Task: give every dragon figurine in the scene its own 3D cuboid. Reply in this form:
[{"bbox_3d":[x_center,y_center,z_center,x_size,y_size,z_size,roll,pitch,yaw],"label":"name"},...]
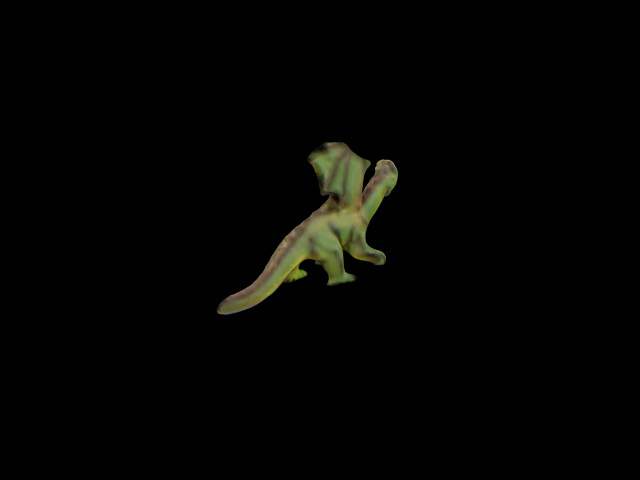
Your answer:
[{"bbox_3d":[0.003,-0.043,0.850,0.123,0.239,0.414,18,27,41],"label":"dragon figurine"}]
